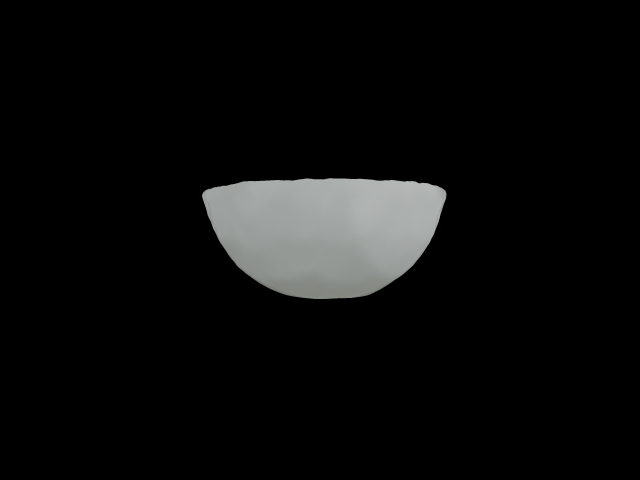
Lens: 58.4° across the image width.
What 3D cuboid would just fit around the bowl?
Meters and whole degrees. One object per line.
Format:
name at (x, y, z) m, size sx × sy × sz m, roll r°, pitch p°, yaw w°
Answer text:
bowl at (0.004, 0.001, 0.400) m, size 0.167 × 0.075 × 0.167 m, roll 0°, pitch 0°, yaw 0°
